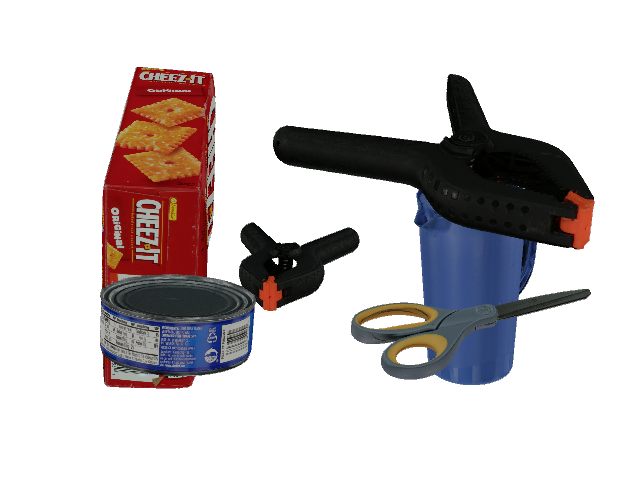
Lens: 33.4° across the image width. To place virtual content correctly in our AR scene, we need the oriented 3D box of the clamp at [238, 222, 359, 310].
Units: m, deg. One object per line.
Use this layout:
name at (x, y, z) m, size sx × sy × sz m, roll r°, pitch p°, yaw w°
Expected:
clamp at (-0.041, 0.019, 1.021) m, size 0.120 × 0.039 × 0.171 m, roll 0°, pitch 17°, yaw 19°

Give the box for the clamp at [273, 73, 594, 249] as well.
clamp at (0.079, -0.047, 0.668) m, size 0.164 × 0.036 × 0.210 m, roll -18°, pitch 35°, yaw -24°

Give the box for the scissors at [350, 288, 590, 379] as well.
scissors at (0.125, 0.072, 0.841) m, size 0.201 × 0.016 × 0.096 m, roll -3°, pitch 32°, yaw -1°

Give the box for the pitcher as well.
pitcher at (0.196, 0.049, 1.330) m, size 0.149 × 0.243 × 0.145 m, roll 1°, pitch 21°, yaw 10°

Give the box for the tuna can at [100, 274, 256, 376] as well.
tuna can at (-0.080, 0.046, 0.594) m, size 0.086 × 0.034 × 0.086 m, roll 4°, pitch 13°, yaw -1°

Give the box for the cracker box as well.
cracker box at (-0.117, -0.016, 0.805) m, size 0.072 × 0.164 × 0.213 m, roll 3°, pitch 29°, yaw -4°
